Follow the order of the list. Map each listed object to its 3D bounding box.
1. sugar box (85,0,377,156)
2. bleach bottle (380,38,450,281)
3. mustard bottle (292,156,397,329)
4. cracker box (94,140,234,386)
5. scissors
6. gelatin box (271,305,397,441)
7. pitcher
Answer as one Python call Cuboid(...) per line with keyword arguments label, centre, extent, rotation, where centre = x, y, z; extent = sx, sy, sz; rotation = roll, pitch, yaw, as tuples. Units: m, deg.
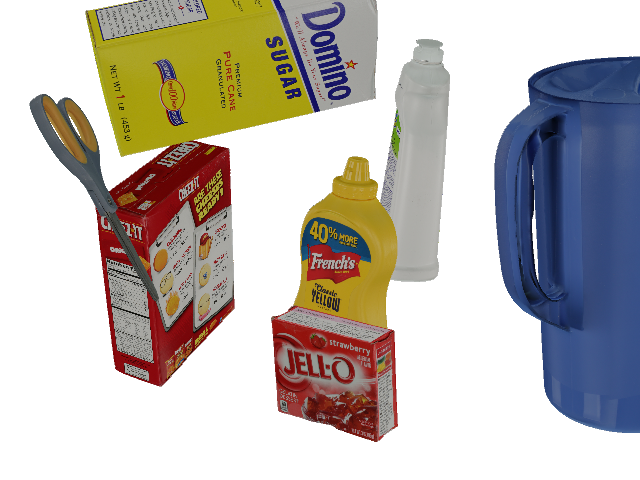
Cuboid(label="sugar box", centre=(-0.052, -0.116, 0.680), extent=(0.176, 0.048, 0.093), rotation=(-13, -39, -7))
Cuboid(label="bleach bottle", centre=(0.103, -0.088, 1.147), extent=(0.068, 0.251, 0.102), rotation=(1, 26, -8))
Cuboid(label="mustard bottle", centre=(0.024, 0.018, 0.979), extent=(0.096, 0.192, 0.058), rotation=(20, 21, 37))
Cuboid(label="cracker box", centre=(-0.162, 0.021, 1.146), extent=(0.072, 0.214, 0.164), rotation=(14, 35, 22))
Cuboid(label="scissors", centre=(-0.192, -0.046, 0.947), extent=(0.016, 0.201, 0.096), rotation=(-25, 23, 12))
Cuboid(label="gelatin box", centre=(0.009, 0.090, 0.732), extent=(0.089, 0.073, 0.030), rotation=(11, 23, 35))
Cuboid(label="pitcher", centre=(0.198, 0.005, 0.718), extent=(0.149, 0.243, 0.145), rotation=(2, 21, 14))
